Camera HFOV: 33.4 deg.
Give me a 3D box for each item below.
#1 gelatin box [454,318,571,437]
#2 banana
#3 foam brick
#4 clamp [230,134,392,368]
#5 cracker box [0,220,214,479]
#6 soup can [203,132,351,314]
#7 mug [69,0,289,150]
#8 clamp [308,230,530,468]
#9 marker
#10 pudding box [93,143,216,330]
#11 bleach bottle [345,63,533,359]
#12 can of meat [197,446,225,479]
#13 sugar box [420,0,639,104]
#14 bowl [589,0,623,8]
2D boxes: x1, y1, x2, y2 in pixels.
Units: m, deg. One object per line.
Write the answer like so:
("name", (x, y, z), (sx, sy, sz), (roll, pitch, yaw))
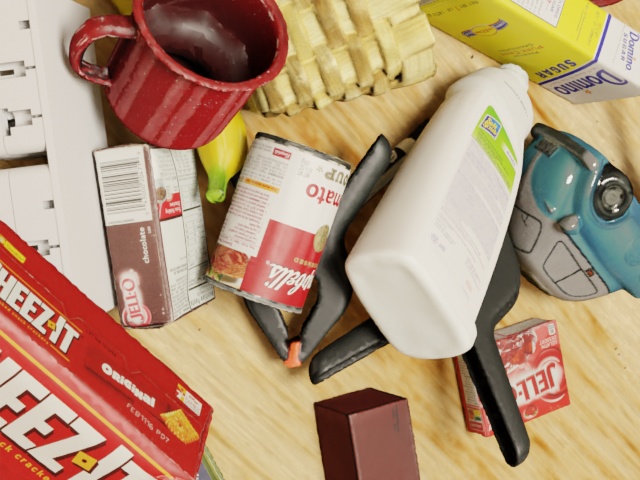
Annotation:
("gelatin box", (0.154, 0.108, 0.849), (0.089, 0.030, 0.073), (-14, 97, -26))
("banana", (-0.095, -0.119, 0.698), (0.037, 0.069, 0.198), (-29, 91, 13))
("foam brick", (0.035, 0.153, 0.776), (0.052, 0.051, 0.078), (-11, 96, -28))
("clamp", (-0.005, 0.001, 0.744), (0.120, 0.039, 0.171), (-5, 97, 6))
("cracker box", (-0.192, 0.116, 0.581), (0.214, 0.072, 0.164), (-37, 112, 21))
("soup can", (-0.027, -0.011, 0.691), (0.068, 0.069, 0.102), (19, 91, -27))
("mug", (-0.087, -0.105, 0.616), (0.117, 0.082, 0.093), (-2, 66, -30))
("clamp", (0.103, 0.055, 0.784), (0.164, 0.036, 0.209), (29, 59, 0))
("marker", (0.049, -0.052, 0.798), (0.121, 0.020, 0.020), (-41, 108, -21))
("pudding box", (-0.103, -0.006, 0.681), (0.039, 0.090, 0.113), (-5, 95, 11))
("bleach bottle", (0.105, -0.039, 0.772), (0.102, 0.068, 0.250), (56, 46, -27))
("can of meat", (-0.115, 0.156, 0.695), (0.083, 0.058, 0.102), (-31, 104, -21))
("sugar box", (0.168, -0.159, 0.818), (0.176, 0.093, 0.048), (25, 80, -25))
("bowl", (0.195, -0.262, 0.852), (0.161, 0.055, 0.162), (0, 91, -28))
